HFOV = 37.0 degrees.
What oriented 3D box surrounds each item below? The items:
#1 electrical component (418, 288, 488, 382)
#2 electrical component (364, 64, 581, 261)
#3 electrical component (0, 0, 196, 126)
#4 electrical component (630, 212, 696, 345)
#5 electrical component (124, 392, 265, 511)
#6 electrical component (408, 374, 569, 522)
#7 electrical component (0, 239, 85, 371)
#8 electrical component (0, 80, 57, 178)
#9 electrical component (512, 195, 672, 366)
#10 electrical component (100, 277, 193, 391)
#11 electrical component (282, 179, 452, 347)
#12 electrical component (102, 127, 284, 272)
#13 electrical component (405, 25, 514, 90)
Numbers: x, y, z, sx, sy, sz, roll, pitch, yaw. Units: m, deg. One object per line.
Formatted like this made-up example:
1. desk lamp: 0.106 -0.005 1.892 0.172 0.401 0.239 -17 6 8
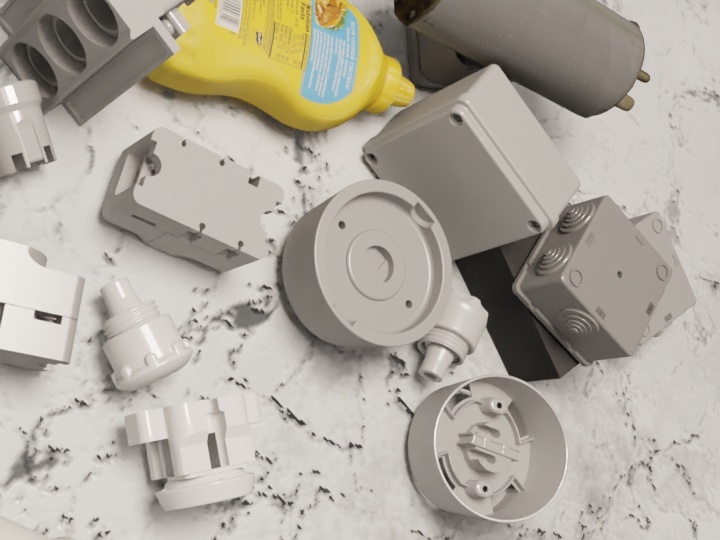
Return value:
1. electrical component: 0.061 0.048 0.749 0.043 0.043 0.062 38 63 -23
2. electrical component: 0.076 -0.071 0.745 0.108 0.109 0.056 51 54 -15
3. electrical component: -0.145 -0.138 0.595 0.078 0.121 0.063 54 53 -14
4. electrical component: 0.215 0.009 0.862 0.100 0.048 0.099 -29 97 -36
5. electrical component: -0.092 0.105 0.621 0.078 0.058 0.057 -5 80 -36
6. electrical component: 0.085 0.122 0.737 0.099 0.064 0.099 8 76 -34
7. electrical component: -0.198 0.016 0.569 0.089 0.050 0.055 16 71 -31
8. electrical component: -0.193 -0.078 0.601 0.040 0.040 0.046 -23 100 -36
9. electrical component: 0.168 0.007 0.765 0.100 0.048 0.099 45 59 -19
10. electrical component: -0.129 0.035 0.619 0.048 0.048 0.062 -25 88 -36
11. electrical component: 0.000 0.000 0.705 0.108 0.060 0.108 8 76 -34
12. electrical component: -0.101 -0.039 0.645 0.089 0.056 0.050 26 67 -29
13. electrical component: 0.078 -0.192 0.802 0.078 0.057 0.113 2 79 -34
